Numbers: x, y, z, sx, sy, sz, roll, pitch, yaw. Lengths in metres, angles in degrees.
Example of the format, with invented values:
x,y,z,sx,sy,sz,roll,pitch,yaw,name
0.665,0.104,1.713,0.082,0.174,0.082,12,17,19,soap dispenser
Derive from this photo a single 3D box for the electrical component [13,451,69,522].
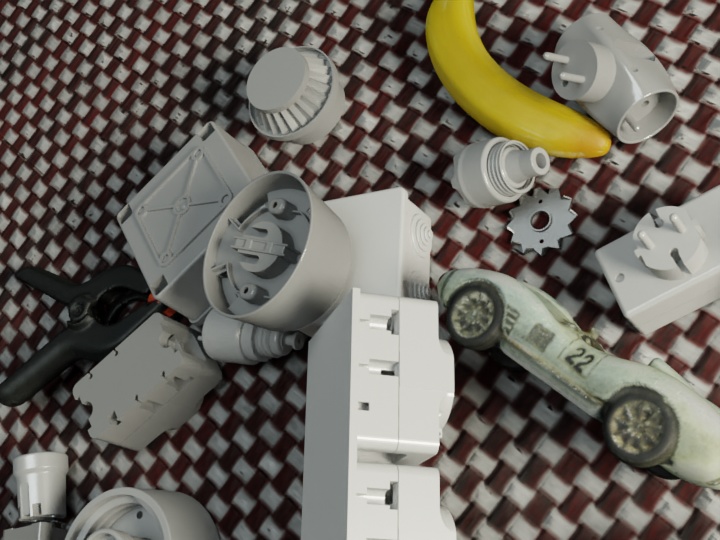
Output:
x,y,z,sx,sy,sz,roll,pitch,yaw,name
-0.239,0.163,0.806,0.040,0.040,0.046,-18,68,25,electrical component

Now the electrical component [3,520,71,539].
x,y,z,sx,sy,sz,roll,pitch,yaw,name
-0.234,0.217,0.778,0.081,0.042,0.063,-16,61,25,electrical component

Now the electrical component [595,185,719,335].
x,y,z,sx,sy,sz,roll,pitch,yaw,name
0.176,-0.012,0.600,0.083,0.076,0.047,-30,58,18,electrical component

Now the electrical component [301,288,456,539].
x,y,z,sx,sy,sz,roll,pitch,yaw,name
0.008,0.118,0.624,0.105,0.060,0.186,129,145,-63,electrical component

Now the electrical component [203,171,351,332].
x,y,z,sx,sy,sz,roll,pitch,yaw,name
-0.056,-0.010,0.686,0.099,0.064,0.099,-12,65,27,electrical component

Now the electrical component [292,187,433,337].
x,y,z,sx,sy,sz,roll,pitch,yaw,name
0.000,0.000,0.720,0.100,0.048,0.099,-9,66,28,electrical component

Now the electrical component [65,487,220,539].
x,y,z,sx,sy,sz,roll,pitch,yaw,name
-0.155,0.198,0.725,0.108,0.060,0.108,-12,65,27,electrical component

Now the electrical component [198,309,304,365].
x,y,z,sx,sy,sz,roll,pitch,yaw,name
-0.074,0.046,0.751,0.078,0.040,0.040,4,73,33,electrical component

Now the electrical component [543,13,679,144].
x,y,z,sx,sy,sz,roll,pitch,yaw,name
0.146,-0.121,0.663,0.043,0.079,0.077,-56,48,35,electrical component

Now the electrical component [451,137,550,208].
x,y,z,sx,sy,sz,roll,pitch,yaw,name
0.092,-0.064,0.686,0.062,0.043,0.043,-10,64,50,electrical component

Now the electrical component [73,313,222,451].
x,y,z,sx,sy,sz,roll,pitch,yaw,name
-0.150,0.082,0.773,0.089,0.056,0.050,-41,55,11,electrical component

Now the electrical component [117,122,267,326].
x,y,z,sx,sy,sz,roll,pitch,yaw,name
-0.112,-0.035,0.789,0.109,0.056,0.108,-44,46,9,electrical component
